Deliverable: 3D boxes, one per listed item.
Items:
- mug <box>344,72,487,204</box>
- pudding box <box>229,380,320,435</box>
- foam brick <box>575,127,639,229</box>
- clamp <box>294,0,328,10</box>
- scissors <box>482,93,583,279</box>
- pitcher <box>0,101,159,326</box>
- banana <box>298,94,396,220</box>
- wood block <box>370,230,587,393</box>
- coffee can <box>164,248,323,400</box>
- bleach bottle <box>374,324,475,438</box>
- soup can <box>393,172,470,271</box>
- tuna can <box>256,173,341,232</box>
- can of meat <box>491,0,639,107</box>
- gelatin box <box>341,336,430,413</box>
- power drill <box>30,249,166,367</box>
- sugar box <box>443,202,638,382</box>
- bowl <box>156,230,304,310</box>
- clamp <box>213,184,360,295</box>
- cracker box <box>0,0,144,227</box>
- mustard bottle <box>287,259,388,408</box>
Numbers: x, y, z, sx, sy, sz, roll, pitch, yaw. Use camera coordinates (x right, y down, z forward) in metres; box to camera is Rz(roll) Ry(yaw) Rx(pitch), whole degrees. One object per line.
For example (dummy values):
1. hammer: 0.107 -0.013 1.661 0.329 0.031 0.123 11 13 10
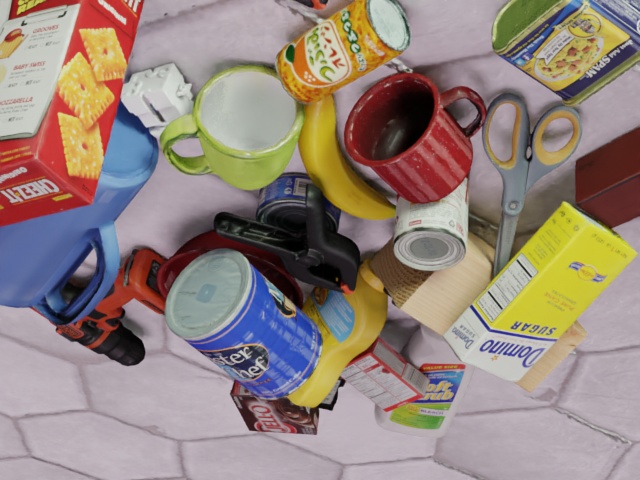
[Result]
1. mug: 0.090 -0.090 0.921 0.117 0.093 0.081 -33 137 17
2. pudding box: -0.053 0.200 1.307 0.090 0.039 0.113 0 145 12
3. foam brick: 0.275 -0.055 0.957 0.051 0.053 0.078 29 142 -28
4. clamp: -0.059 -0.244 0.766 0.165 0.036 0.210 -8 143 23
5. scissors: 0.193 -0.043 0.965 0.096 0.016 0.202 -10 122 6
6. pitcher: -0.250 -0.032 1.028 0.149 0.145 0.243 26 139 -25
7. banana: 0.020 -0.073 1.003 0.070 0.037 0.197 -27 137 15
8. wood block: 0.163 0.060 1.089 0.205 0.090 0.091 33 105 -32
9. coffee can: -0.076 0.088 1.093 0.103 0.102 0.140 -14 140 29
10. bleach bottle: 0.132 0.151 1.280 0.102 0.068 0.251 11 143 2
11. soup can: 0.104 -0.031 0.983 0.068 0.102 0.068 5 146 3
12. tuna can: -0.021 -0.028 1.074 0.086 0.033 0.086 6 146 4
13. can of meat: 0.194 -0.161 0.817 0.083 0.057 0.102 28 141 -23
14. gelatin box: 0.073 0.158 1.251 0.089 0.030 0.073 40 140 -13
15. power drill: -0.231 0.085 1.261 0.188 0.057 0.184 -20 137 34
16. sugar box: 0.207 0.053 1.008 0.093 0.048 0.176 24 110 -39
17. bowl: -0.094 0.035 1.162 0.162 0.055 0.162 6 146 4
18. clamp: -0.007 0.001 1.048 0.120 0.039 0.171 -17 145 40
19. cracker box: -0.235 -0.114 0.835 0.164 0.213 0.072 -12 143 28
20. mustard bottle: 0.020 0.087 1.167 0.058 0.096 0.192 19 119 -42
